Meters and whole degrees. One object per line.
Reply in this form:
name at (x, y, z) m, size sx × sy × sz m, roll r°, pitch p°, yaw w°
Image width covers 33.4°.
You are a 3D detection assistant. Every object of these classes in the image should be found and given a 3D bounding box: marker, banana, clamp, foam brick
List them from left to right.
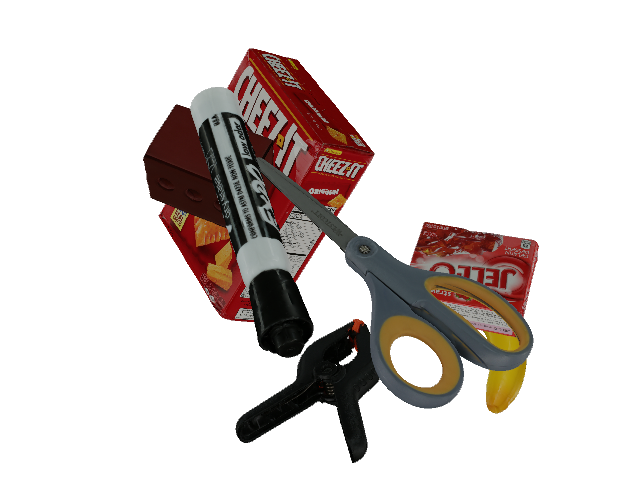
foam brick at (-0.077, -0.050, 0.744) m, size 0.078 × 0.051 × 0.053 m, roll 21°, pitch -29°, yaw 10°
marker at (-0.025, -0.009, 0.379) m, size 0.020 × 0.121 × 0.020 m, roll -12°, pitch -40°, yaw -10°
clamp at (0.015, 0.135, 0.960) m, size 0.120 × 0.039 × 0.171 m, roll 17°, pitch 43°, yaw 27°
banana at (0.184, 0.109, 1.140) m, size 0.069 × 0.037 × 0.198 m, roll -24°, pitch 34°, yaw 3°

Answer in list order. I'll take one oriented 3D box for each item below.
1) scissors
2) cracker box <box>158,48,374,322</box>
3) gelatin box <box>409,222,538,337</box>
scissors at (0.020, 0.024, 0.594) m, size 0.202 × 0.016 × 0.096 m, roll 29°, pitch 52°, yaw 18°
cracker box at (-0.061, -0.052, 1.040) m, size 0.071 × 0.214 × 0.164 m, roll 6°, pitch 36°, yaw -41°
gelatin box at (0.111, 0.027, 0.789) m, size 0.089 × 0.073 × 0.030 m, roll 10°, pitch -40°, yaw 14°
